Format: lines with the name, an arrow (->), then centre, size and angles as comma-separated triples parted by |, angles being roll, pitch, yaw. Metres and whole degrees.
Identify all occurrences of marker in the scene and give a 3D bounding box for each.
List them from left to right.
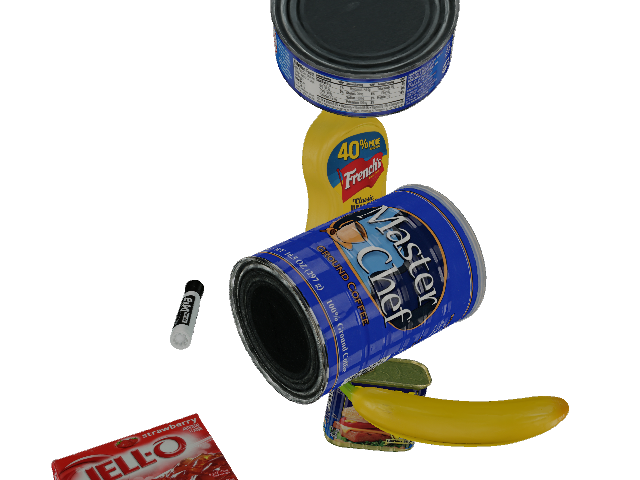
marker -> -0.124, 0.067, 1.000 | 0.020, 0.020, 0.121 | 0, 21, 0

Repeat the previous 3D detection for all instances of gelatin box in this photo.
gelatin box -> -0.095, 0.136, 0.586 | 0.089, 0.030, 0.073 | -15, 28, -20

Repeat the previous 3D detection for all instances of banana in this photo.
banana -> 0.113, 0.142, 0.882 | 0.198, 0.037, 0.069 | 8, 35, -1

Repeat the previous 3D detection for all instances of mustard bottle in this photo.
mustard bottle -> 0.026, -0.069, 1.053 | 0.096, 0.192, 0.058 | -15, 21, -36

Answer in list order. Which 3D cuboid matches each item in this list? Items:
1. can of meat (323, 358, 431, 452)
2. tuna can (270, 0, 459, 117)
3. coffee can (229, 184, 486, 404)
can of meat -> 0.057, 0.170, 1.116 | 0.102, 0.084, 0.057 | 7, 20, -8
tuna can -> 0.020, -0.099, 0.495 | 0.086, 0.086, 0.034 | 0, -30, 1
coffee can -> 0.025, 0.033, 0.712 | 0.140, 0.103, 0.103 | -25, 13, -31
